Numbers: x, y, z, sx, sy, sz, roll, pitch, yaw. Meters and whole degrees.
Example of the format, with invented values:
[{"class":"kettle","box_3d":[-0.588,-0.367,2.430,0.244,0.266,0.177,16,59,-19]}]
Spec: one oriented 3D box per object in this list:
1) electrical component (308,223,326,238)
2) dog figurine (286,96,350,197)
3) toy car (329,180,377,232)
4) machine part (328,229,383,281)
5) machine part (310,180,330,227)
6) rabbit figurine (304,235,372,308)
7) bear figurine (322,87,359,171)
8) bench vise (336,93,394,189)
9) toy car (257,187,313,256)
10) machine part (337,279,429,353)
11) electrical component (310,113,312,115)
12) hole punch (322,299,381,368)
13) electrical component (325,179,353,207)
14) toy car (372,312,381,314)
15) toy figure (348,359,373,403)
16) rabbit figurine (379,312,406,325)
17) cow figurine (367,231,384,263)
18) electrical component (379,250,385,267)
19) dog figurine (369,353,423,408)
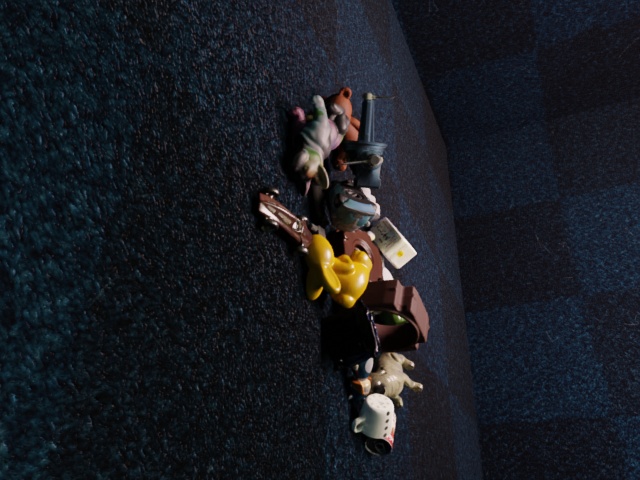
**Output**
[{"class":"electrical component","box_3d":[-0.003,-0.004,1.290,0.094,0.021,0.063,31,51,-61]},{"class":"dog figurine","box_3d":[-0.004,-0.211,1.269,0.191,0.109,0.219,10,73,-49]},{"class":"toy car","box_3d":[0.065,-0.075,1.331,0.102,0.109,0.162,-67,-155,21]},{"class":"machine part","box_3d":[0.095,0.046,1.391,0.179,0.056,0.179,32,44,-37]},{"class":"machine part","box_3d":[-0.004,-0.102,1.319,0.084,0.039,0.139,43,38,-68]},{"class":"rabbit figurine","box_3d":[0.018,0.069,1.225,0.173,0.122,0.162,51,41,-24]},{"class":"bear figurine","box_3d":[0.067,-0.309,1.490,0.195,0.120,0.132,57,34,-39]},{"class":"bench vise","box_3d":[0.115,-0.252,1.359,0.223,0.129,0.240,-50,144,-83]},{"class":"toy car","box_3d":[-0.068,-0.036,1.108,0.202,0.053,0.089,46,42,-56]},{"class":"machine part","box_3d":[0.157,0.196,1.338,0.087,0.202,0.200,-75,147,-43]},{"class":"electrical component","box_3d":[-0.002,-0.306,1.414,0.102,0.045,0.078,-69,140,-53]},{"class":"hole punch","box_3d":[0.078,0.225,1.236,0.092,0.116,0.142,56,18,-55]},{"class":"electrical component","box_3d":[0.067,-0.091,1.461,0.115,0.058,0.134,-39,115,-64]},{"class":"toy car","box_3d":[0.125,0.157,1.477,0.201,0.056,0.073,32,43,-57]},{"class":"toy figure","box_3d":[0.097,0.322,1.296,0.064,0.058,0.154,-4,99,-28]},{"class":"rabbit figurine","box_3d":[0.207,0.185,1.635,0.159,0.121,0.170,20,42,-57]},{"class":"cow figurine","box_3d":[0.136,0.069,1.533,0.167,0.068,0.098,67,30,-18]},{"class":"electrical component","box_3d":[0.163,0.060,1.632,0.075,0.048,0.119,-46,124,-65]},{"class":"dog figurine","box_3d":[0.161,0.353,1.433,0.190,0.121,0.173,27,16,-41]}]
